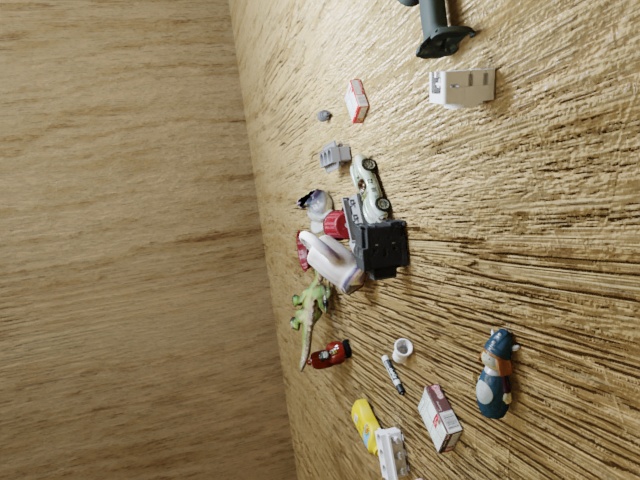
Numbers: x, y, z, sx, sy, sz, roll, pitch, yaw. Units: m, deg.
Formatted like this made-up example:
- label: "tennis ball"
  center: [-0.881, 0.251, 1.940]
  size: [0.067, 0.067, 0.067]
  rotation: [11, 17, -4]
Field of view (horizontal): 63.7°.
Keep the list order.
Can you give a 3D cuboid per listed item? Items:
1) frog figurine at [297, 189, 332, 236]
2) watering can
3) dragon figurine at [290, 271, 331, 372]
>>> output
- label: "frog figurine"
  center: [0.005, -0.086, 1.715]
  size: [0.158, 0.124, 0.137]
  rotation: [48, 164, -18]
- label: "watering can"
  center: [0.040, 0.066, 1.497]
  size: [0.226, 0.104, 0.344]
  rotation: [39, 174, 14]
- label: "dragon figurine"
  center: [-0.020, 0.240, 1.826]
  size: [0.238, 0.122, 0.418]
  rotation: [123, 152, -61]
